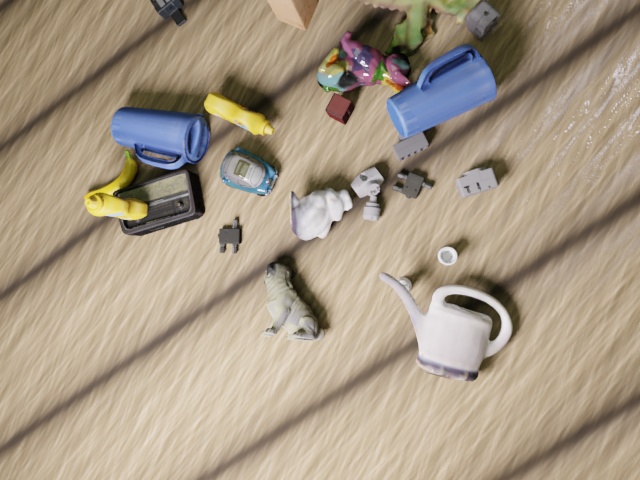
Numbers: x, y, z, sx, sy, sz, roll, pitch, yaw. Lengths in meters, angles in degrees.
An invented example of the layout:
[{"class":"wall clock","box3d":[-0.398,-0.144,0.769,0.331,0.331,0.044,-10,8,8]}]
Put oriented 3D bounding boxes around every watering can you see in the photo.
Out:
[{"class":"watering can","box3d":[0.284,0.209,1.226,0.347,0.104,0.225,15,89,-4]}]

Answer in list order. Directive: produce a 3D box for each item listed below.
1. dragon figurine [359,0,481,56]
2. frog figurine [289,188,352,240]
[{"class":"dragon figurine","box3d":[0.197,-0.595,1.319,0.409,0.123,0.242,-8,93,11]},{"class":"frog figurine","box3d":[0.004,-0.066,1.306,0.159,0.125,0.134,-3,120,1]}]
